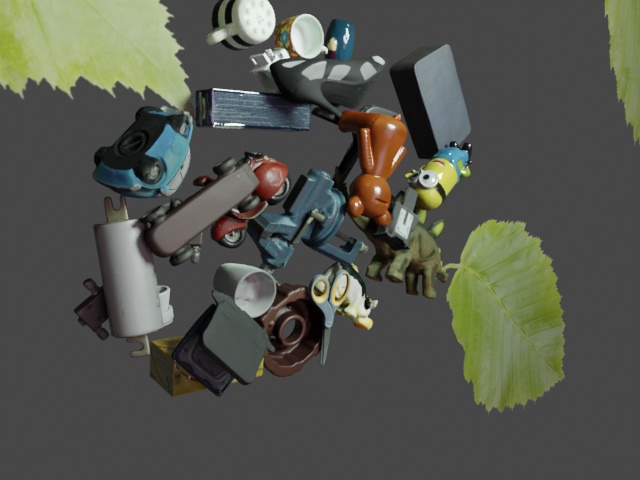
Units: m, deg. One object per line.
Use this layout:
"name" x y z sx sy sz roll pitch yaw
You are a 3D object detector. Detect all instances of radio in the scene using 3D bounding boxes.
"radio" 0.249 -0.302 1.181 0.131 0.073 0.229 -42 125 -26

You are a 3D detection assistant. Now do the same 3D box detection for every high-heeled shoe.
"high-heeled shoe" 0.020 -0.298 0.945 0.145 0.086 0.249 38 47 0

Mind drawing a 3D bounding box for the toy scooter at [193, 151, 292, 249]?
"toy scooter" -0.138 -0.086 0.909 0.184 0.075 0.135 -50 125 -14

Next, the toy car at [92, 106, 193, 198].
"toy car" -0.249 -0.118 0.800 0.161 0.109 0.102 -61 153 -26

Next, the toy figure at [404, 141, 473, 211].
"toy figure" 0.257 -0.136 1.131 0.180 0.082 0.089 -41 105 -29

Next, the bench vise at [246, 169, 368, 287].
"bench vise" -0.008 -0.006 1.007 0.240 0.129 0.223 28 84 -36

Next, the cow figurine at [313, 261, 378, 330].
"cow figurine" 0.067 0.115 1.130 0.167 0.068 0.098 49 64 -35

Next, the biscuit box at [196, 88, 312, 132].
"biscuit box" -0.108 -0.216 0.911 0.202 0.059 0.062 -6 102 -38

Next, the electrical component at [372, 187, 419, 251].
"electrical component" 0.155 -0.046 1.068 0.074 0.048 0.119 27 69 -34

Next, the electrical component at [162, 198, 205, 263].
"electrical component" -0.224 -0.015 0.858 0.078 0.045 0.102 10 99 -7

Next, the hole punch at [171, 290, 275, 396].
"hole punch" -0.152 0.166 0.835 0.142 0.092 0.116 45 35 -15

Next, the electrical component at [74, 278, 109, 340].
"electrical component" -0.339 0.104 0.816 0.063 0.021 0.093 -43 124 -24

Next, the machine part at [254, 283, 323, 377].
"machine part" -0.063 0.171 1.040 0.179 0.056 0.179 -11 108 -37

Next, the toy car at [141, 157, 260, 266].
"toy car" -0.177 -0.047 0.815 0.202 0.053 0.089 -43 111 -27

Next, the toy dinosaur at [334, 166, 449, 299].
"toy dinosaur" 0.169 0.000 1.169 0.471 0.105 0.198 28 72 -44

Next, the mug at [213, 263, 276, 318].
"mug" -0.139 0.089 0.923 0.081 0.107 0.109 8 99 -39

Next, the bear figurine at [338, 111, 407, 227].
"bear figurine" 0.092 -0.133 1.005 0.120 0.132 0.195 11 97 -35

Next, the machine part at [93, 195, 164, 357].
"machine part" -0.282 0.054 0.796 0.079 0.079 0.243 -11 95 -38

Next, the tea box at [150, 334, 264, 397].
"tea box" -0.190 0.201 0.912 0.169 0.098 0.068 -6 104 -40

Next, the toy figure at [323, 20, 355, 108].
"toy figure" 0.032 -0.327 1.004 0.064 0.058 0.154 1 104 -32
